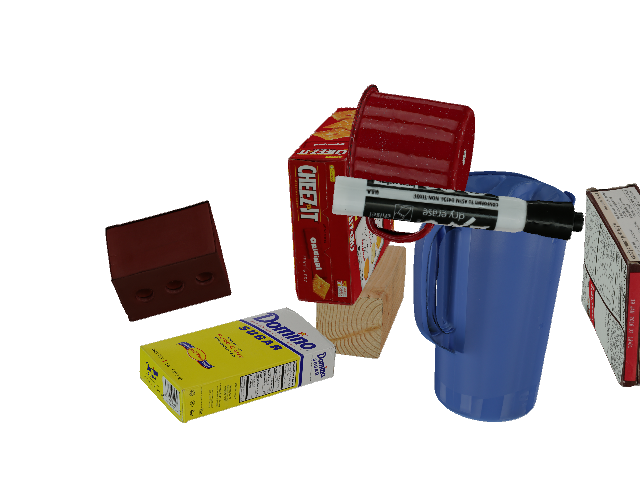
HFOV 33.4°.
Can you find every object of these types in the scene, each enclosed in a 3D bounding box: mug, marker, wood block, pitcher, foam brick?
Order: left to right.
[{"bbox_3d":[-0.108,0.015,0.765,0.078,0.051,0.053,-16,-41,-3],"label":"foam brick"},{"bbox_3d":[0.061,0.080,1.517,0.091,0.090,0.206,6,21,11],"label":"wood block"},{"bbox_3d":[0.069,-0.056,0.815,0.081,0.117,0.093,10,-3,15],"label":"mug"},{"bbox_3d":[0.066,-0.015,0.517,0.121,0.020,0.020,6,0,1],"label":"marker"},{"bbox_3d":[0.170,0.060,1.086,0.149,0.243,0.145,5,21,8],"label":"pitcher"}]

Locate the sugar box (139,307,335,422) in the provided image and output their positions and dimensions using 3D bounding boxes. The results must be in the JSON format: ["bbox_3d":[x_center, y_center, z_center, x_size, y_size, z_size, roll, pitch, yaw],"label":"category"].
[{"bbox_3d":[-0.082,0.121,1.069,0.175,0.048,0.093,-16,33,-31],"label":"sugar box"}]

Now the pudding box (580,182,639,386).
[{"bbox_3d":[0.199,0.026,0.686,0.039,0.090,0.113,-4,27,0],"label":"pudding box"}]

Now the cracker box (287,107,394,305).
[{"bbox_3d":[0.026,-0.045,1.195,0.072,0.164,0.213,2,21,16],"label":"cracker box"}]
